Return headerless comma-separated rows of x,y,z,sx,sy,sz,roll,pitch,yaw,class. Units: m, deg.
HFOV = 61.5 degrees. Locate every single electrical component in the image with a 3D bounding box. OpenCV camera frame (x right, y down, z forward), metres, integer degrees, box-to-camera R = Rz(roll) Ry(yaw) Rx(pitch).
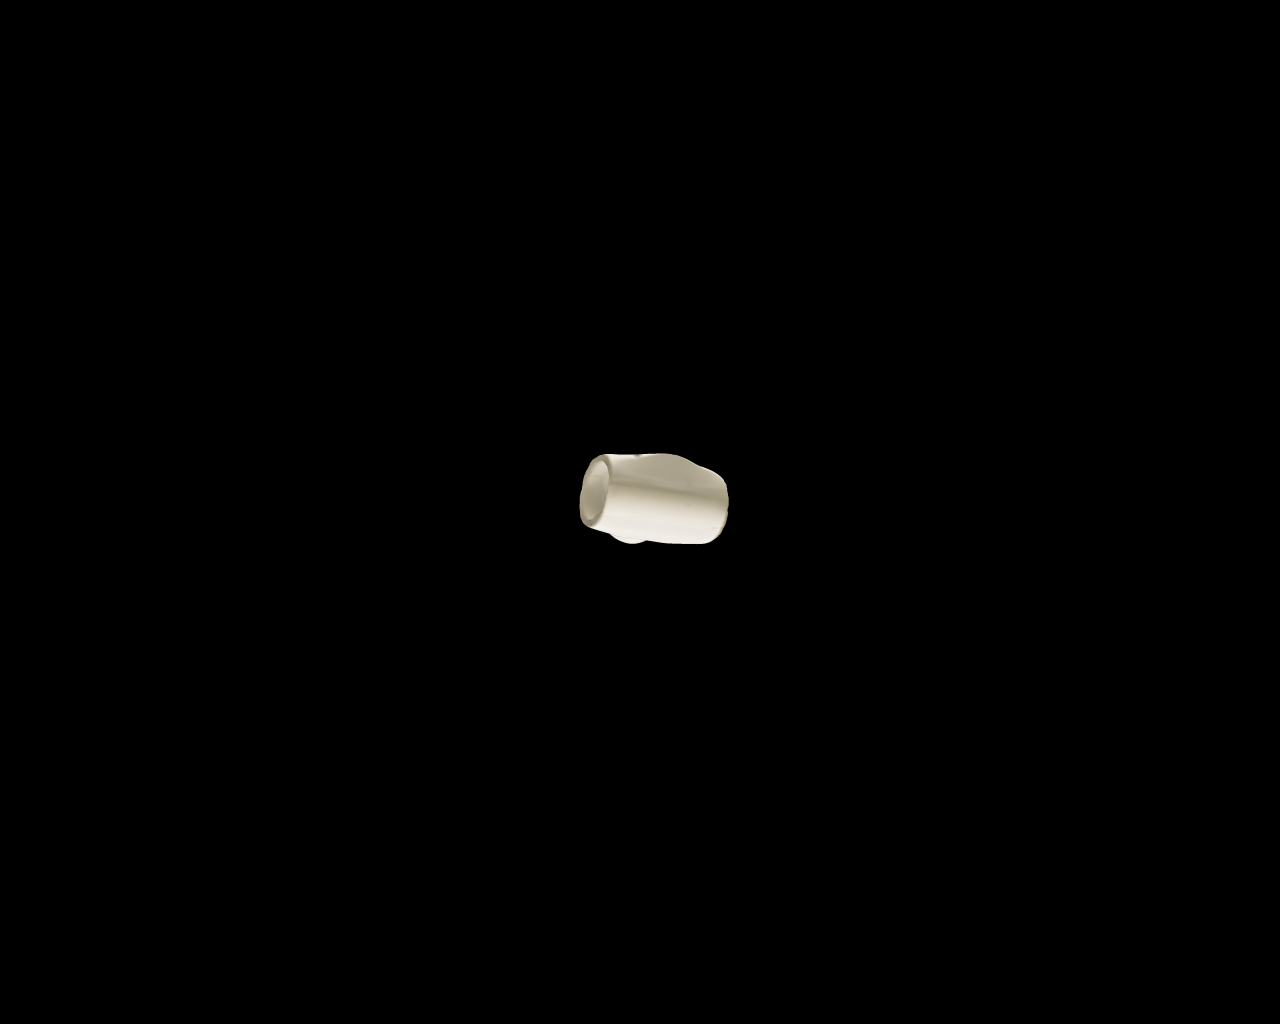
0.001,-0.003,0.650,0.077,0.043,0.079,8,-19,-24,electrical component
